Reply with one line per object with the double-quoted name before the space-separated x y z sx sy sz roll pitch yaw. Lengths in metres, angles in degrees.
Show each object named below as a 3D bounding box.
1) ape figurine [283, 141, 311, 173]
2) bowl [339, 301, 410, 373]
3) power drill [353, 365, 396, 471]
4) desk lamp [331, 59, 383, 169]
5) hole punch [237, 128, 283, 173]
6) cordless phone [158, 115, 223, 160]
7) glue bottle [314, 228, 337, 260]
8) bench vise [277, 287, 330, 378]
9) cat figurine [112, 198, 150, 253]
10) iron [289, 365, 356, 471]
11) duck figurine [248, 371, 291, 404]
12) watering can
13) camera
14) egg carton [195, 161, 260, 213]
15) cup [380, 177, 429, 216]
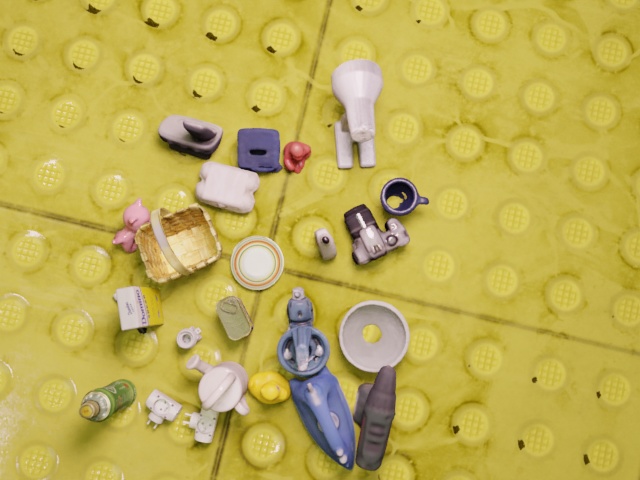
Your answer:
"ape figurine" -0.057 -0.212 1.399 0.078 0.092 0.076 -25 85 -3
"bowl" 0.127 0.228 1.367 0.167 0.074 0.167 0 84 0
"power drill" 0.122 0.385 1.285 0.075 0.208 0.230 10 84 1
"desk lamp" 0.090 -0.291 1.347 0.118 0.213 0.203 -5 84 -1
"hole punch" -0.146 -0.218 1.399 0.108 0.091 0.101 1 84 0
"cordless phone" -0.315 -0.265 1.355 0.147 0.185 0.094 13 84 1
"glue bottle" 0.012 0.005 1.338 0.037 0.173 0.078 -25 85 -2
"bench vise" -0.052 0.218 1.293 0.121 0.219 0.207 -24 85 -2
"cat figurine" -0.447 -0.035 1.365 0.067 0.117 0.128 41 86 4
"iron" 0.022 0.426 1.313 0.118 0.141 0.258 -25 85 -3
"duck figurine" -0.121 0.352 1.347 0.104 0.086 0.077 15 85 1
"watering can" -0.229 0.332 1.294 0.173 0.194 0.101 22 85 2
"camera" 0.127 -0.024 1.378 0.143 0.101 0.137 -26 85 -3
"egg carton" -0.226 -0.128 1.400 0.150 0.069 0.107 14 85 1
"cup" 0.201 -0.097 1.389 0.117 0.095 0.092 8 84 0
